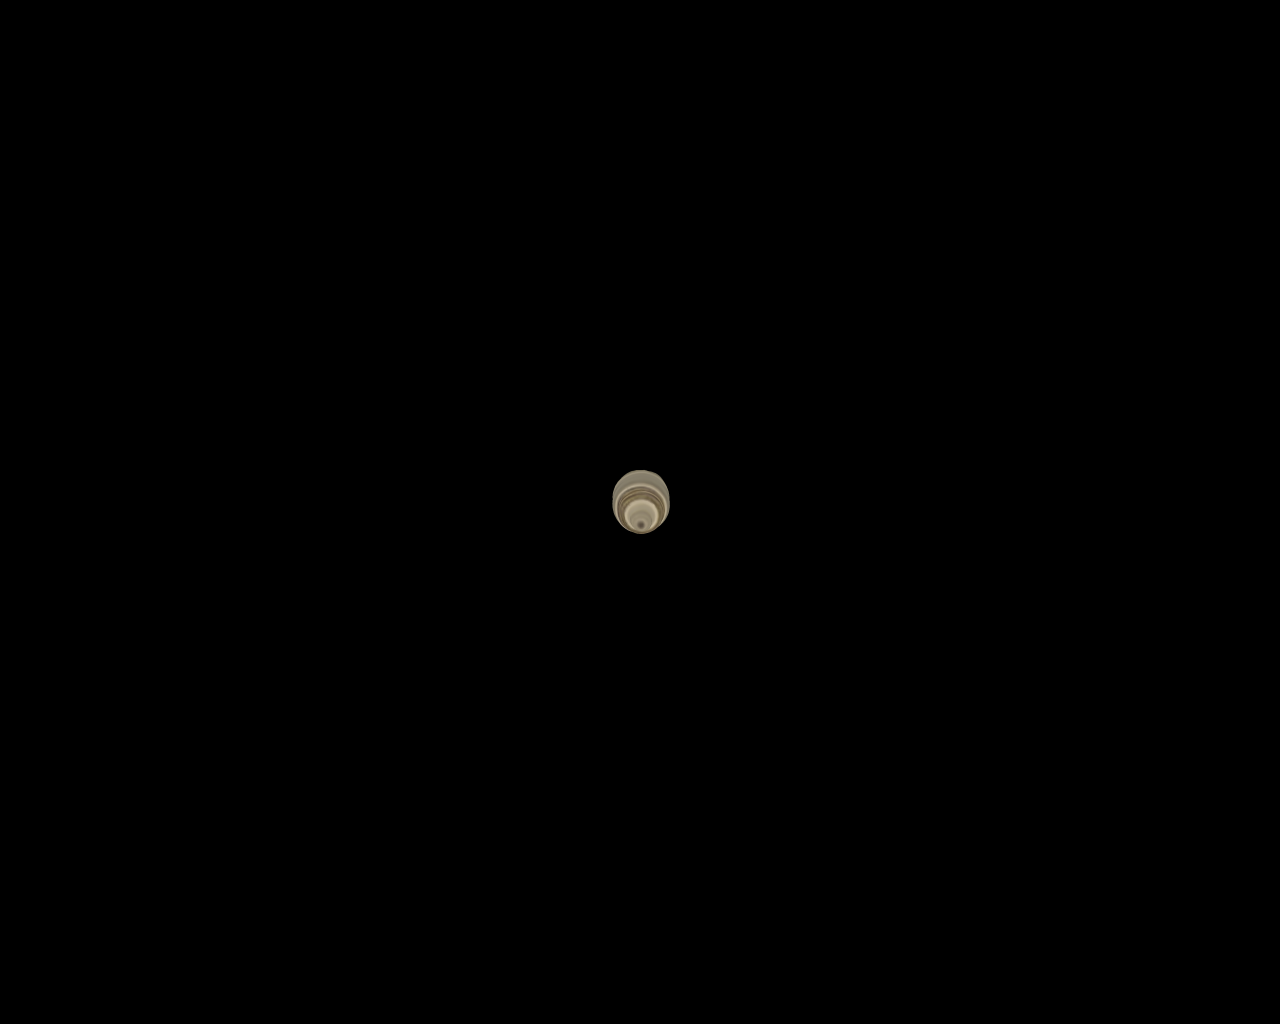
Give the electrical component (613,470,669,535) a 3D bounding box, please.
[{"bbox_3d":[0.001,-0.003,0.650,0.035,0.035,0.061,0,20,0],"label":"electrical component"}]
